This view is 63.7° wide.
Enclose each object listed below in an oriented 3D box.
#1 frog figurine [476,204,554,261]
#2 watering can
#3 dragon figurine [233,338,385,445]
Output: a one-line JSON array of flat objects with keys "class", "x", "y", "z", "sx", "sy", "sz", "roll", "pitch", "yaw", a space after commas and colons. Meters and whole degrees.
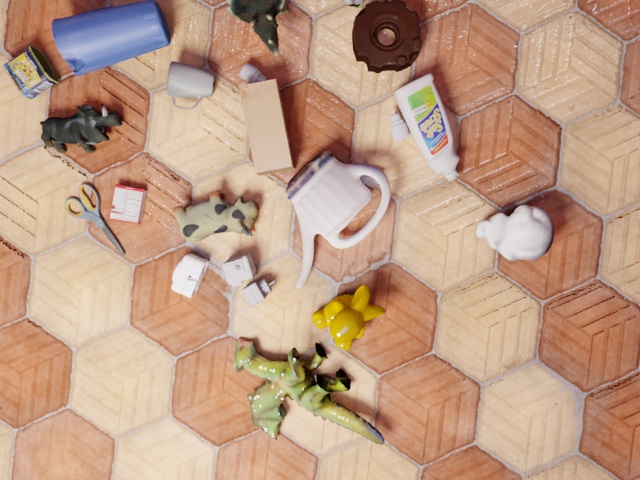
[{"class": "frog figurine", "x": 0.460, "y": -0.022, "z": 1.215, "sx": 0.159, "sy": 0.125, "sz": 0.135, "roll": 15, "pitch": 112, "yaw": -11}, {"class": "watering can", "x": 0.004, "y": -0.062, "z": 1.229, "sx": 0.345, "sy": 0.104, "sz": 0.224, "roll": -44, "pitch": 90, "yaw": 10}, {"class": "dragon figurine", "x": -0.057, "y": 0.391, "z": 1.251, "sx": 0.240, "sy": 0.123, "sz": 0.411, "roll": -39, "pitch": 88, "yaw": 19}]
